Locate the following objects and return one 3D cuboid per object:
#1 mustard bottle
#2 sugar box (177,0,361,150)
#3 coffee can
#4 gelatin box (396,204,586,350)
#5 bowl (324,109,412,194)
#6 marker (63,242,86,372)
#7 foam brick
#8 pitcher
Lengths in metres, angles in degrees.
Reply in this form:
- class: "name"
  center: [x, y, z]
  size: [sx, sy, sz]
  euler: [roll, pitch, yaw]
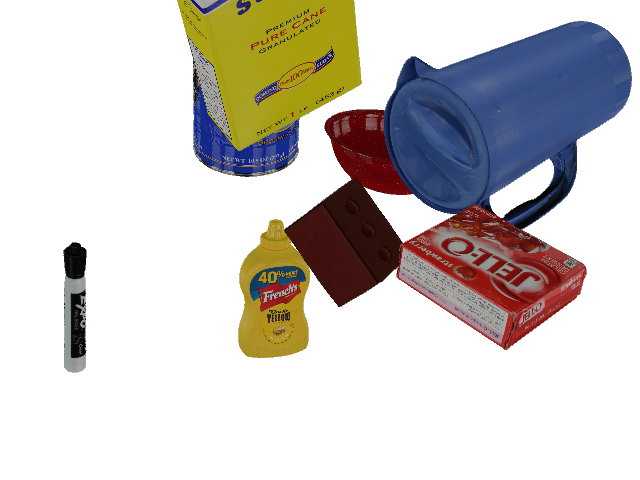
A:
- class: "mustard bottle"
  center: [-0.062, 0.063, 1.452]
  size: [0.096, 0.192, 0.058]
  euler: [-5, 23, -17]
- class: "sugar box"
  center: [-0.029, -0.136, 0.584]
  size: [0.093, 0.048, 0.176]
  euler: [-31, -30, -13]
- class: "coffee can"
  center: [-0.068, -0.146, 0.994]
  size: [0.103, 0.140, 0.103]
  euler: [3, 36, -2]
- class: "gelatin box"
  center: [0.103, 0.019, 0.647]
  size: [0.073, 0.030, 0.089]
  euler: [-27, 46, -37]
- class: "bowl"
  center: [0.080, -0.095, 1.211]
  size: [0.162, 0.055, 0.162]
  euler: [7, 27, -4]
- class: "marker"
  center: [-0.208, 0.057, 0.904]
  size: [0.020, 0.121, 0.020]
  euler: [5, 27, -3]
- class: "foam brick"
  center: [0.021, 0.002, 0.835]
  size: [0.051, 0.078, 0.052]
  euler: [-34, 3, 41]
- class: "pitcher"
  center: [0.193, -0.119, 1.033]
  size: [0.242, 0.149, 0.145]
  euler: [-27, 46, -32]
